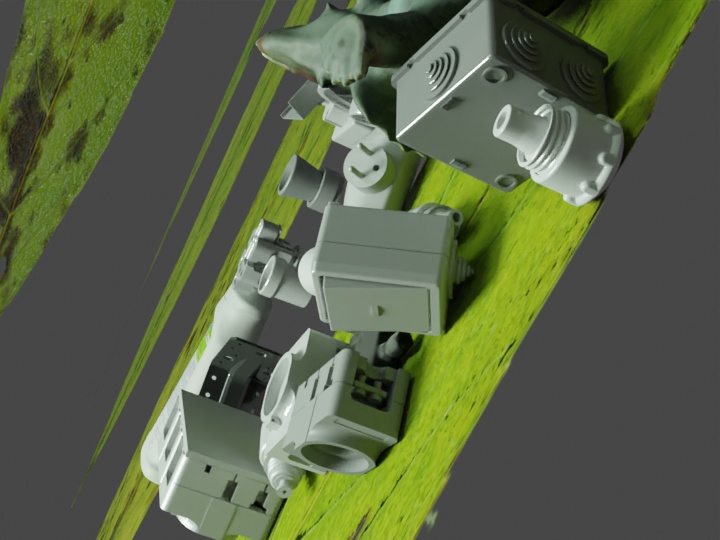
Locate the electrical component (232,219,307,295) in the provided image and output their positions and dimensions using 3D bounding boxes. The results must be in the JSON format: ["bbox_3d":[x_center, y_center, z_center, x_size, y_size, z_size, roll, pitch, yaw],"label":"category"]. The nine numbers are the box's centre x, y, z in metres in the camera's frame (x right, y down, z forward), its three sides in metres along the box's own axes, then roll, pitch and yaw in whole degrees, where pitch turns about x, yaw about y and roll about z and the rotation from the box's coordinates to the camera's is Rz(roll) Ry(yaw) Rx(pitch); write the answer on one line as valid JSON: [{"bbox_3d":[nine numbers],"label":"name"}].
[{"bbox_3d":[-0.090,-0.006,1.114,0.078,0.057,0.058,-63,16,15],"label":"electrical component"}]

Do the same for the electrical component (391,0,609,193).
[{"bbox_3d":[0.076,-0.094,0.589,0.100,0.100,0.048,-37,41,45],"label":"electrical component"}]

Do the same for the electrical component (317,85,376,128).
[{"bbox_3d":[0.018,-0.146,0.858,0.108,0.108,0.060,-177,103,-74],"label":"electrical component"}]

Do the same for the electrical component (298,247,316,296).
[{"bbox_3d":[-0.021,0.002,0.902,0.044,0.044,0.065,-69,20,-6],"label":"electrical component"}]

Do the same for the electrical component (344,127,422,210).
[{"bbox_3d":[0.012,-0.075,0.842,0.079,0.043,0.077,32,-102,-61],"label":"electrical component"}]

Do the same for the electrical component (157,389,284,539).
[{"bbox_3d":[-0.121,0.166,0.914,0.061,0.089,0.150,-66,15,7],"label":"electrical component"}]

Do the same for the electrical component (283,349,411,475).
[{"bbox_3d":[-0.011,0.098,0.710,0.089,0.050,0.055,-44,27,56],"label":"electrical component"}]

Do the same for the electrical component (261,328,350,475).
[{"bbox_3d":[-0.037,0.095,0.792,0.050,0.056,0.089,-49,24,49],"label":"electrical component"}]

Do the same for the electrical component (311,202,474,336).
[{"bbox_3d":[0.022,0.004,0.666,0.061,0.096,0.061,82,-163,-56],"label":"electrical component"}]

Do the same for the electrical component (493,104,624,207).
[{"bbox_3d":[0.098,-0.064,0.545,0.048,0.062,0.048,-59,17,31],"label":"electrical component"}]

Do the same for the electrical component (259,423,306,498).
[{"bbox_3d":[-0.057,0.143,0.825,0.040,0.040,0.078,-60,17,27],"label":"electrical component"}]

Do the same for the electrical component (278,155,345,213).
[{"bbox_3d":[-0.049,-0.086,1.089,0.045,0.055,0.045,-58,18,31],"label":"electrical component"}]

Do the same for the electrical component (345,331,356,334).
[{"bbox_3d":[0.000,0.000,0.825,0.079,0.043,0.077,-64,16,12],"label":"electrical component"}]

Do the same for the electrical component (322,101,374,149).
[{"bbox_3d":[-0.010,-0.149,1.003,0.066,0.077,0.047,-20,50,70],"label":"electrical component"}]

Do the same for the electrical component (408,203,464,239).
[{"bbox_3d":[0.050,-0.028,0.714,0.061,0.035,0.035,-24,46,65],"label":"electrical component"}]

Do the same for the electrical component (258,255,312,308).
[{"bbox_3d":[-0.070,0.012,1.038,0.040,0.046,0.040,-58,18,31],"label":"electrical component"}]
